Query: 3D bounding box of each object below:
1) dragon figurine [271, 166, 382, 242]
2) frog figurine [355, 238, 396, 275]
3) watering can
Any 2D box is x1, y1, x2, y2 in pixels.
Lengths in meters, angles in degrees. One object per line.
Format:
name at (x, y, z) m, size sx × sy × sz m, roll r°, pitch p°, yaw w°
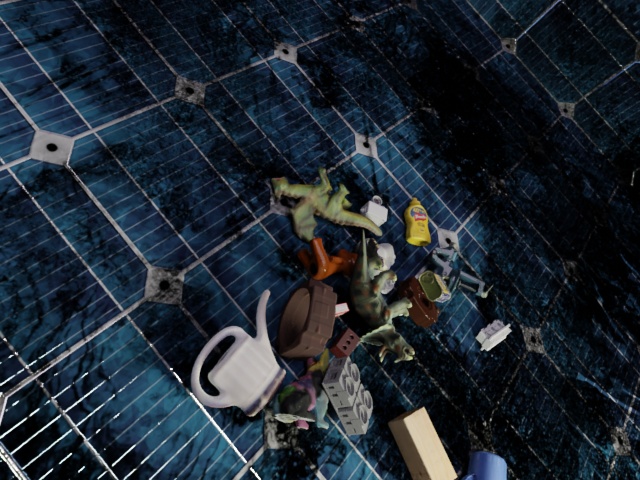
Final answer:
dragon figurine at (0.005, -0.088, 1.743) m, size 0.410 × 0.120 × 0.246 m, roll 43°, pitch 68°, yaw 0°
frog figurine at (0.190, 0.055, 1.768) m, size 0.138 × 0.121 × 0.160 m, roll 47°, pitch 15°, yaw 10°
watering can at (-0.182, 0.311, 1.377) m, size 0.224 × 0.102 × 0.354 m, roll 44°, pitch 56°, yaw -3°
